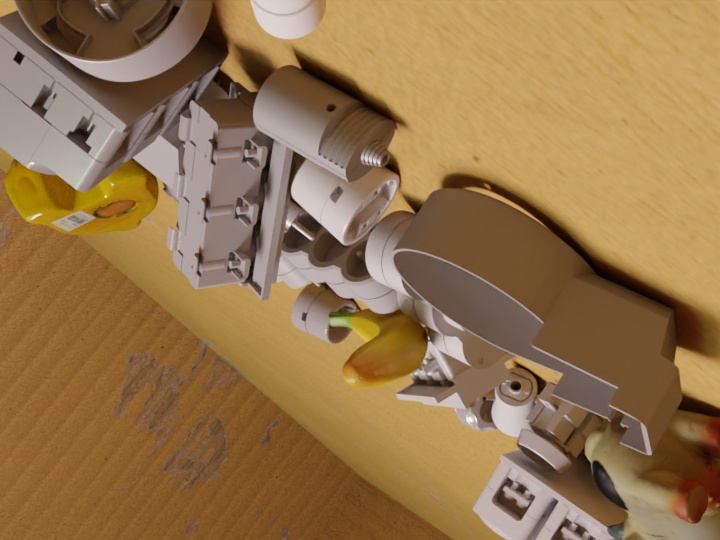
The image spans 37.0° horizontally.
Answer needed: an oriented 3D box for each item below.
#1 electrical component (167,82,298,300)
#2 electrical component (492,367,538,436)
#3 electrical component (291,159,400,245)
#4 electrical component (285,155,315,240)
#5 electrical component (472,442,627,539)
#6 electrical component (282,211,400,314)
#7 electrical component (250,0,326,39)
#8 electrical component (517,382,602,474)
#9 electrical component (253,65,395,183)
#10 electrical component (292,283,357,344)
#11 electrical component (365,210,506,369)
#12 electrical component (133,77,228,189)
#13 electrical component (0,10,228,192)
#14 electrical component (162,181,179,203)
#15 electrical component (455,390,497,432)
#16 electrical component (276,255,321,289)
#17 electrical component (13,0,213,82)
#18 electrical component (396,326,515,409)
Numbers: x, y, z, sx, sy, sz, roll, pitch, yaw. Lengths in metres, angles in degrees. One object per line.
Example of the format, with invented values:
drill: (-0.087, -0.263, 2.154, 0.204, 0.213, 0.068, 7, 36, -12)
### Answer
electrical component: (-0.083, -0.050, 0.700, 0.079, 0.063, 0.121, 43, 132, 43)
electrical component: (0.131, 0.108, 0.900, 0.044, 0.044, 0.065, 33, 162, 23)
electrical component: (-0.010, -0.051, 0.681, 0.047, 0.055, 0.055, 39, 169, 15)
electrical component: (-0.057, -0.053, 0.781, 0.077, 0.065, 0.047, 38, 168, -1)
electrical component: (0.177, 0.205, 0.918, 0.105, 0.060, 0.186, 33, -170, 23)
electrical component: (0.000, 0.000, 0.846, 0.138, 0.052, 0.073, 24, 161, 50)
electrical component: (-0.035, -0.131, 0.483, 0.044, 0.044, 0.065, 36, 173, 8)
electrical component: (0.158, 0.129, 0.859, 0.066, 0.055, 0.048, 46, 166, -34)
electrical component: (-0.017, -0.081, 0.612, 0.081, 0.043, 0.043, 32, 167, 26)
electrical component: (-0.036, 0.046, 1.124, 0.047, 0.055, 0.055, 26, 164, 32)
electrical component: (0.067, 0.020, 0.722, 0.074, 0.052, 0.138, 25, 162, 48)
electrical component: (-0.150, -0.122, 0.804, 0.089, 0.061, 0.150, 39, 168, -2)
electrical component: (-0.156, -0.115, 0.645, 0.089, 0.061, 0.150, 39, -151, -4)
electrical component: (-0.131, -0.075, 0.947, 0.096, 0.061, 0.061, 45, 169, 4)
electrical component: (0.111, 0.130, 1.033, 0.043, 0.043, 0.062, 42, 169, -17)
electrical component: (-0.066, -0.009, 1.006, 0.074, 0.052, 0.138, 44, 167, -25)
electrical component: (-0.126, -0.150, 0.553, 0.099, 0.099, 0.064, 35, 174, 15)
electrical component: (0.072, 0.074, 0.881, 0.063, 0.079, 0.121, 61, 167, -2)
